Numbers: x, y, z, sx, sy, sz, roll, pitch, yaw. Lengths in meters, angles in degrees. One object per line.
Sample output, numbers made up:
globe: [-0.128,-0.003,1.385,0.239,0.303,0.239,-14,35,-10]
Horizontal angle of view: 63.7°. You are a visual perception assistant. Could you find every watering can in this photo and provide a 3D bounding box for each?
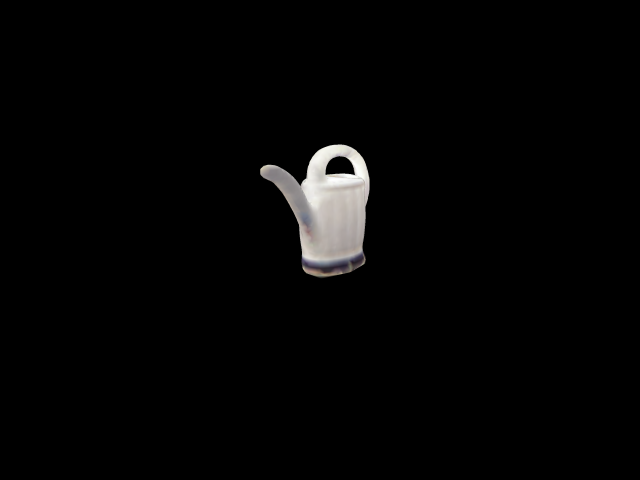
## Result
watering can: [0.003,-0.043,0.850,0.104,0.222,0.351,6,13,28]
